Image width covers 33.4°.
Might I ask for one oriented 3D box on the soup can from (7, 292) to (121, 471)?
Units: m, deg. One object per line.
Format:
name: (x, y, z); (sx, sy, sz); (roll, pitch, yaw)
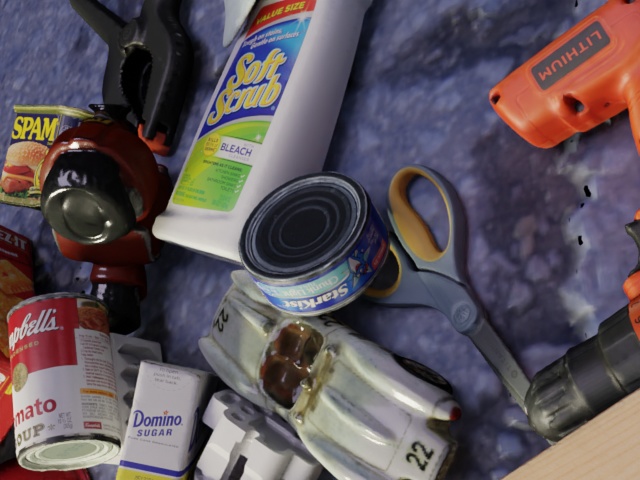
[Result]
soup can: (-0.170, 0.095, 0.708); (0.069, 0.068, 0.102); (-30, 59, 33)

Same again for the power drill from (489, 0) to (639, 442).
power drill: (0.152, -0.014, 0.518); (0.185, 0.057, 0.188); (-35, 58, 26)

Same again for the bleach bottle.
bleach bottle: (-0.028, -0.107, 0.714); (0.103, 0.068, 0.251); (13, 83, 45)

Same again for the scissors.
scissors: (0.067, 0.047, 0.605); (0.096, 0.016, 0.202); (-37, 53, 30)

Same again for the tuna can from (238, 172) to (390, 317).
tuna can: (-0.004, 0.001, 0.628); (0.086, 0.033, 0.086); (-17, 45, 17)

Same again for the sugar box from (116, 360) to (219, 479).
sugar box: (-0.104, 0.167, 0.674); (0.048, 0.093, 0.176); (13, 83, 3)

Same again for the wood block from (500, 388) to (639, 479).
wood block: (0.167, 0.107, 0.440); (0.206, 0.090, 0.091); (-42, 52, 26)

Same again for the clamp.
clamp: (-0.148, -0.160, 0.861); (0.165, 0.036, 0.210); (-21, 64, 38)

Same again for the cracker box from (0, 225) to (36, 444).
cracker box: (-0.291, 0.098, 0.851); (0.164, 0.072, 0.214); (-54, 29, 15)

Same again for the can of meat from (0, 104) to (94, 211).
can of meat: (-0.219, -0.064, 0.884); (0.102, 0.057, 0.084); (8, 85, 45)

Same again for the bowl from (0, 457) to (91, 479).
bowl: (-0.235, 0.232, 0.802); (0.162, 0.055, 0.162); (-15, 67, 39)
